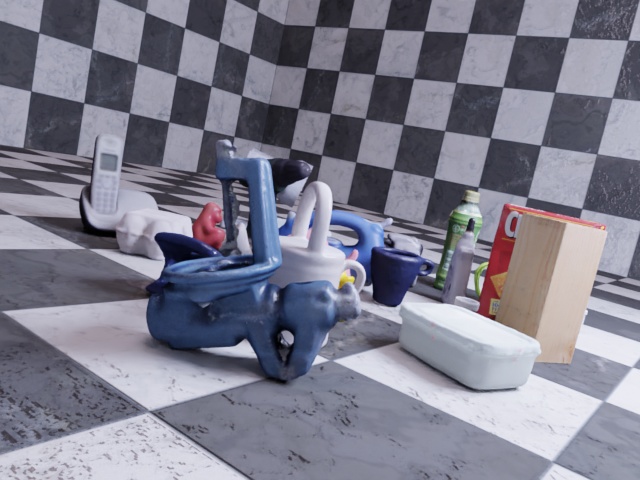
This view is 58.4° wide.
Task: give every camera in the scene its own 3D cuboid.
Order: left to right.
[{"bbox_3d":[0.146,0.031,1.248,0.137,0.101,0.143,12,8,-2],"label":"camera"}]

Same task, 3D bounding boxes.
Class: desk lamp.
[{"bbox_3d":[-0.134,-0.118,1.474,0.203,0.213,0.118,12,8,-3],"label":"desk lamp"}]

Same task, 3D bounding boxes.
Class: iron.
[{"bbox_3d":[0.010,0.004,1.085,0.258,0.141,0.119,12,8,2],"label":"iron"}]

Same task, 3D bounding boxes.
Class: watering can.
[{"bbox_3d":[-0.028,0.024,0.688,0.173,0.194,0.100,6,10,-37],"label":"watering can"}]

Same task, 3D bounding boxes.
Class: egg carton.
[{"bbox_3d":[-0.288,-0.012,1.008,0.107,0.069,0.150,12,8,1],"label":"egg carton"}]

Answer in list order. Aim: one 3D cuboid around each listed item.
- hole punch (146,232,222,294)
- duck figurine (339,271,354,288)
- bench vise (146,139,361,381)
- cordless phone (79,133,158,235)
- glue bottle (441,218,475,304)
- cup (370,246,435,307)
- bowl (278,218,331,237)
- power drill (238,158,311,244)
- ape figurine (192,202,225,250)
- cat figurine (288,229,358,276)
[{"bbox_3d":[-0.165,0.036,0.770,0.108,0.091,0.101,15,9,24],"label":"hole punch"},{"bbox_3d":[0.007,0.065,0.851,0.104,0.086,0.078,18,10,37],"label":"duck figurine"},{"bbox_3d":[-0.060,0.018,0.588,0.208,0.220,0.121,10,8,-13],"label":"bench vise"},{"bbox_3d":[-0.375,-0.102,1.096,0.148,0.185,0.093,4,11,-44],"label":"cordless phone"},{"bbox_3d":[0.271,0.042,1.094,0.037,0.173,0.078,12,8,1],"label":"glue bottle"},{"bbox_3d":[0.137,0.067,0.996,0.118,0.095,0.091,10,8,-16],"label":"cup"},{"bbox_3d":[-0.063,0.002,1.233,0.167,0.075,0.167,12,8,-1],"label":"bowl"},{"bbox_3d":[-0.116,-0.090,1.315,0.076,0.208,0.228,4,11,-43],"label":"power drill"},{"bbox_3d":[-0.223,-0.030,1.158,0.076,0.092,0.077,10,8,-17],"label":"ape figurine"},{"bbox_3d":[0.002,0.030,0.970,0.128,0.118,0.067,12,8,-2],"label":"cat figurine"}]
